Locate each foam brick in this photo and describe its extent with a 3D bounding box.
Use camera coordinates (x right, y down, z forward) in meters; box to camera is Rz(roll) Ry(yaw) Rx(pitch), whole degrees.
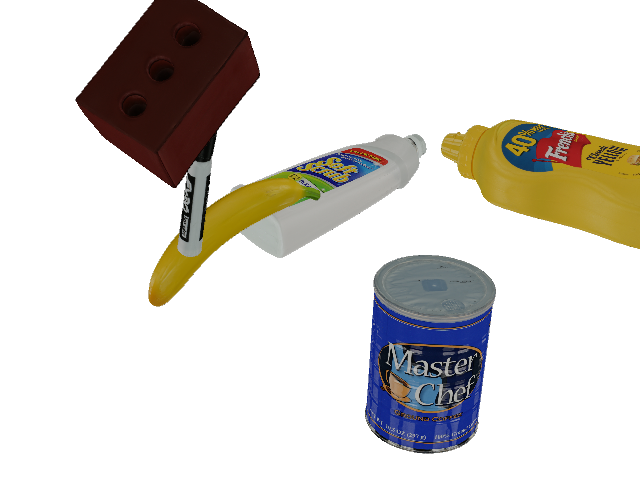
[{"bbox_3d":[-0.076,-0.077,0.540,0.053,0.078,0.051,33,-9,12],"label":"foam brick"}]

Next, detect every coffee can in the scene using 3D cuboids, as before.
[{"bbox_3d":[0.093,0.098,0.928,0.103,0.140,0.103,2,28,-1],"label":"coffee can"}]

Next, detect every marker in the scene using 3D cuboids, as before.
[{"bbox_3d":[-0.093,-0.038,0.801,0.020,0.121,0.020,8,41,-7],"label":"marker"}]

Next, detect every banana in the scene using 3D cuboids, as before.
[{"bbox_3d":[-0.092,-0.006,1.016,0.198,0.069,0.037,-32,41,2],"label":"banana"}]

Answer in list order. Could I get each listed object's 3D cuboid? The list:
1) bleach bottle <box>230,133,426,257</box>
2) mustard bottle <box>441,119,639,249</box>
[{"bbox_3d":[0.021,-0.070,1.266,0.250,0.068,0.103,-29,45,-29],"label":"bleach bottle"},{"bbox_3d":[0.174,-0.047,0.769,0.192,0.058,0.096,18,37,32],"label":"mustard bottle"}]
